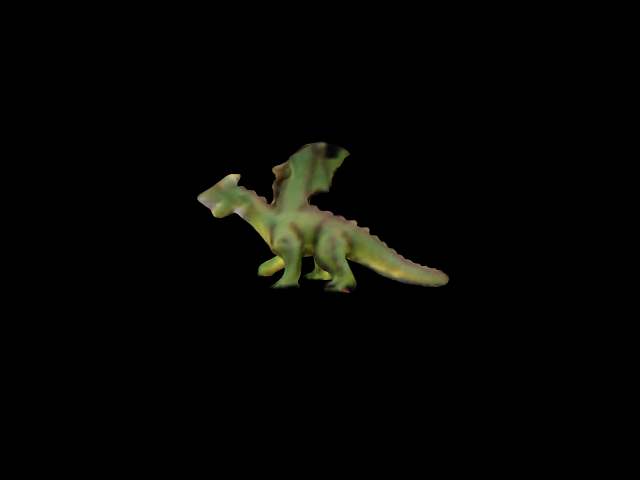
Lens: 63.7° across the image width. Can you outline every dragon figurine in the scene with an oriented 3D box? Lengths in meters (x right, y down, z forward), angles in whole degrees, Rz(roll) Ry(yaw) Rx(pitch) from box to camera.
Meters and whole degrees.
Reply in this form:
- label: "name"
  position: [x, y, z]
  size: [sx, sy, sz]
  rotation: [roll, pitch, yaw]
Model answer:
- label: "dragon figurine"
  position: [0.003, -0.043, 0.850]
  size: [0.410, 0.243, 0.122]
  rotation: [0, 1, 4]
